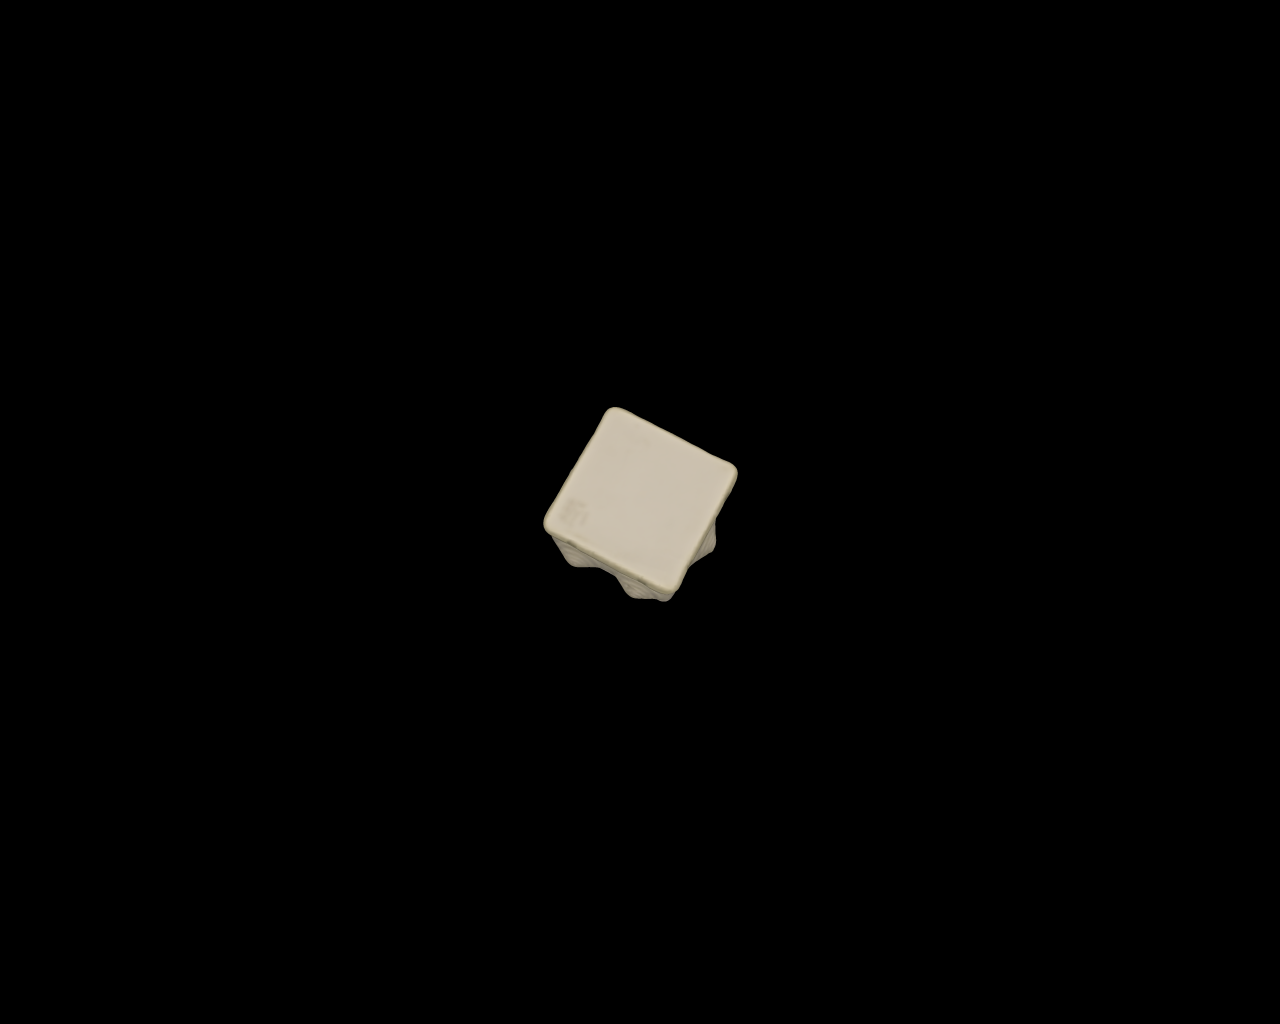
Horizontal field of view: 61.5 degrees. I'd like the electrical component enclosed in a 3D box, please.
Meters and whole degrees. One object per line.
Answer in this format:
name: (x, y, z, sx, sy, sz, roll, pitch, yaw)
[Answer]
electrical component: (0.001, -0.003, 0.650, 0.100, 0.100, 0.048, 27, -14, 7)
